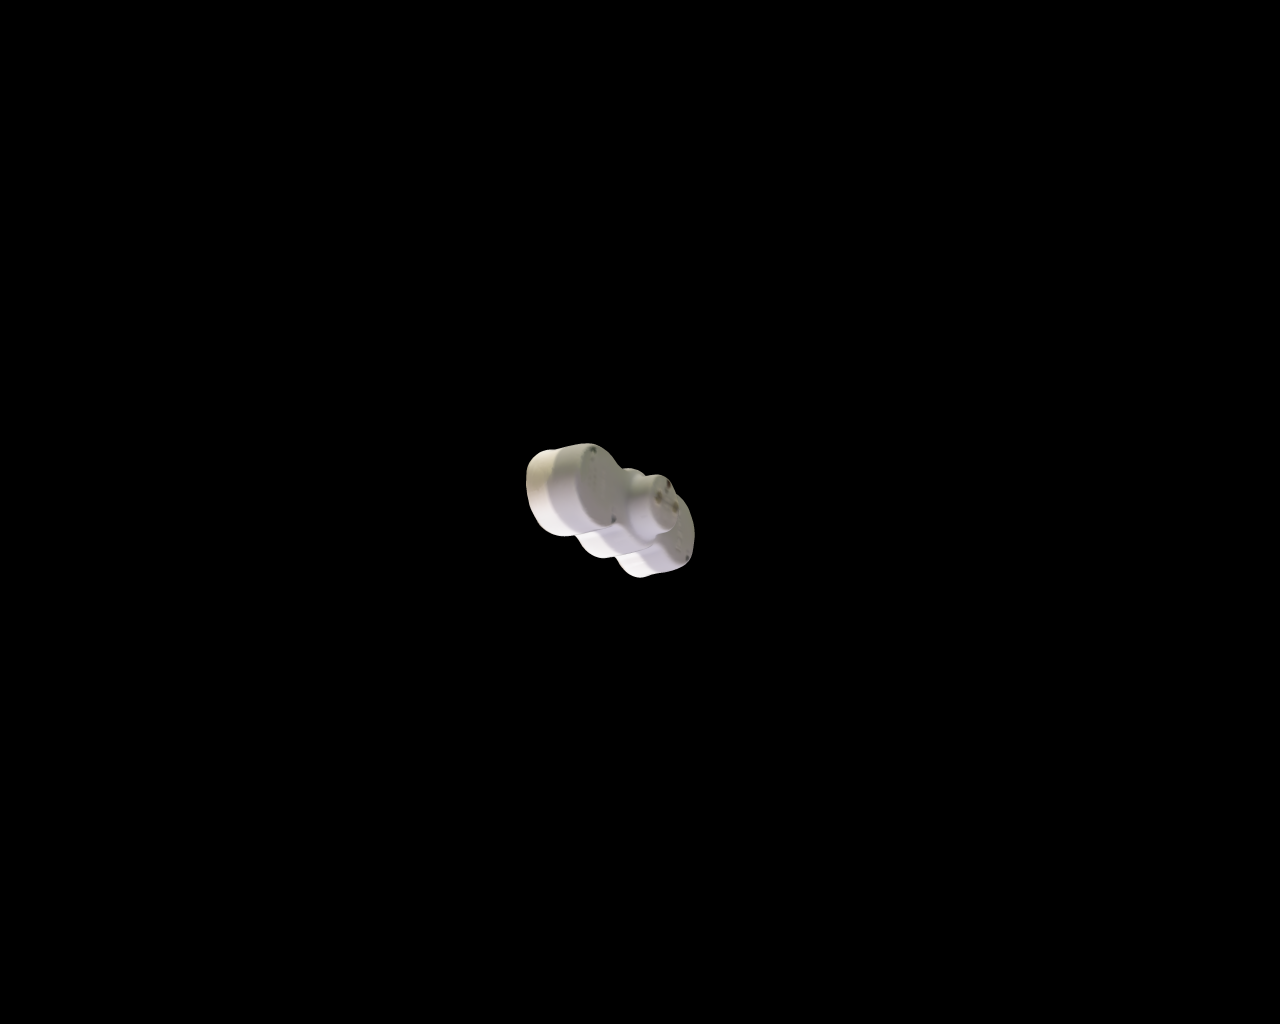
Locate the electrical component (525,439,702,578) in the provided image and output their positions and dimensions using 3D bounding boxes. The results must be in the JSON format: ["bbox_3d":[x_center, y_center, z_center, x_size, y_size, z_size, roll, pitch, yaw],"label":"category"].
[{"bbox_3d":[0.001,-0.003,0.650,0.073,0.052,0.138,-13,-26,29],"label":"electrical component"}]
